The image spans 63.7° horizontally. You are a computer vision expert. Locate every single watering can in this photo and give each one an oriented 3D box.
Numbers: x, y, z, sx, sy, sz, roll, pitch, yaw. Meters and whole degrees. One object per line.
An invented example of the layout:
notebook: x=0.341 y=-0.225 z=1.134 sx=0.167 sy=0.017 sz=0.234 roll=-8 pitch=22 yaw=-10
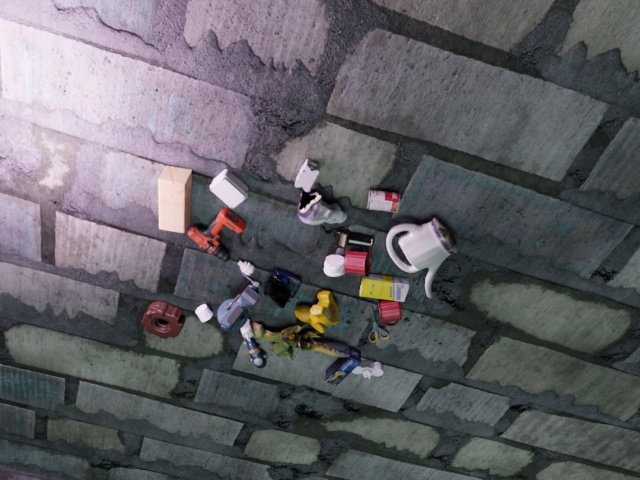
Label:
watering can: x=0.384 y=0.056 z=1.826 sx=0.222 sy=0.106 sz=0.343 roll=-30 pitch=118 yaw=21

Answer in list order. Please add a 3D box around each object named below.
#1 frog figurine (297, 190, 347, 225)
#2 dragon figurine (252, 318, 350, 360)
frog figurine: x=0.005 y=-0.088 z=1.747 sx=0.157 sy=0.125 sz=0.137 roll=39 pitch=153 yaw=-32
dragon figurine: x=-0.099 y=0.442 z=2.163 sx=0.408 sy=0.125 sz=0.238 roll=31 pitch=140 yaw=-15
